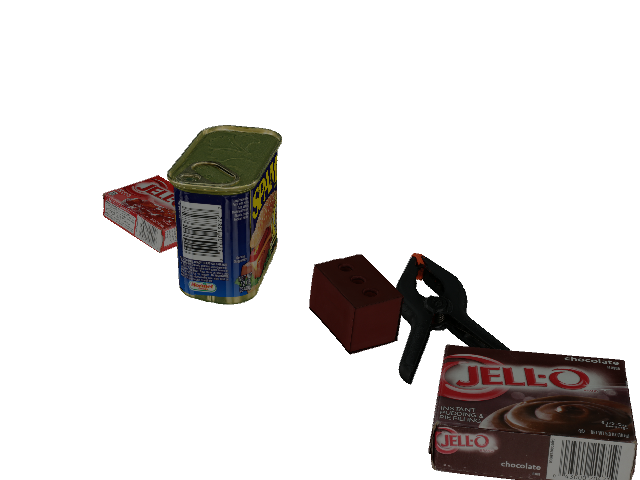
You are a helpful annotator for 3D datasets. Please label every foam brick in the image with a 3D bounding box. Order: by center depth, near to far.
[{"bbox_3d":[0.032,0.056,0.962,0.052,0.051,0.078,-13,36,-27],"label":"foam brick"}]

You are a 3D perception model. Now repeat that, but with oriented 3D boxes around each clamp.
[{"bbox_3d":[0.135,0.082,1.142,0.120,0.171,0.039,4,-44,-9],"label":"clamp"}]

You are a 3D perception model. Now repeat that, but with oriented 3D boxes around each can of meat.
[{"bbox_3d":[-0.060,-0.018,0.697,0.057,0.084,0.102,6,27,9],"label":"can of meat"}]

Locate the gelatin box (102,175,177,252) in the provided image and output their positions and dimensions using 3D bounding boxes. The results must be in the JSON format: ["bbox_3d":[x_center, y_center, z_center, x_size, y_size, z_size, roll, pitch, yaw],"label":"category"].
[{"bbox_3d":[-0.159,-0.028,1.054,0.089,0.030,0.073,30,35,31],"label":"gelatin box"}]

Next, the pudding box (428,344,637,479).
[{"bbox_3d":[0.124,0.102,0.629,0.113,0.039,0.090,6,26,9],"label":"pudding box"}]
